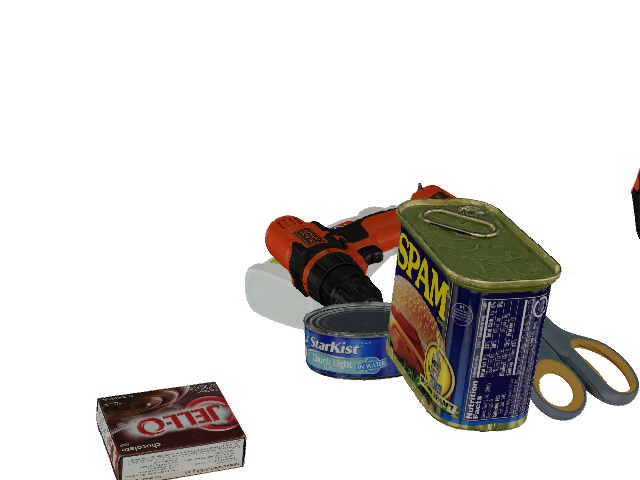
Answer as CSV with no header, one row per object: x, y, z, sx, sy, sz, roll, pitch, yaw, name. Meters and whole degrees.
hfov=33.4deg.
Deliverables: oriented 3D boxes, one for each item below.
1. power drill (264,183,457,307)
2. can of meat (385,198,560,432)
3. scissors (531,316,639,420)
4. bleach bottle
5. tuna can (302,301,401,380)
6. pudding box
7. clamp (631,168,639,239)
0.062,0.010,1.004,0.187,0.057,0.185,-14,30,-23,power drill
0.072,0.036,0.538,0.057,0.084,0.102,-2,24,-16,can of meat
0.172,0.080,0.899,0.096,0.016,0.202,-32,53,-29,scissors
0.022,0.017,1.311,0.103,0.068,0.250,19,35,29,bleach bottle
0.031,0.069,0.740,0.086,0.034,0.086,-2,11,0,tuna can
-0.131,0.167,0.928,0.113,0.039,0.090,-7,26,-21,pudding box
0.272,0.009,0.695,0.120,0.039,0.171,-4,46,-22,clamp
